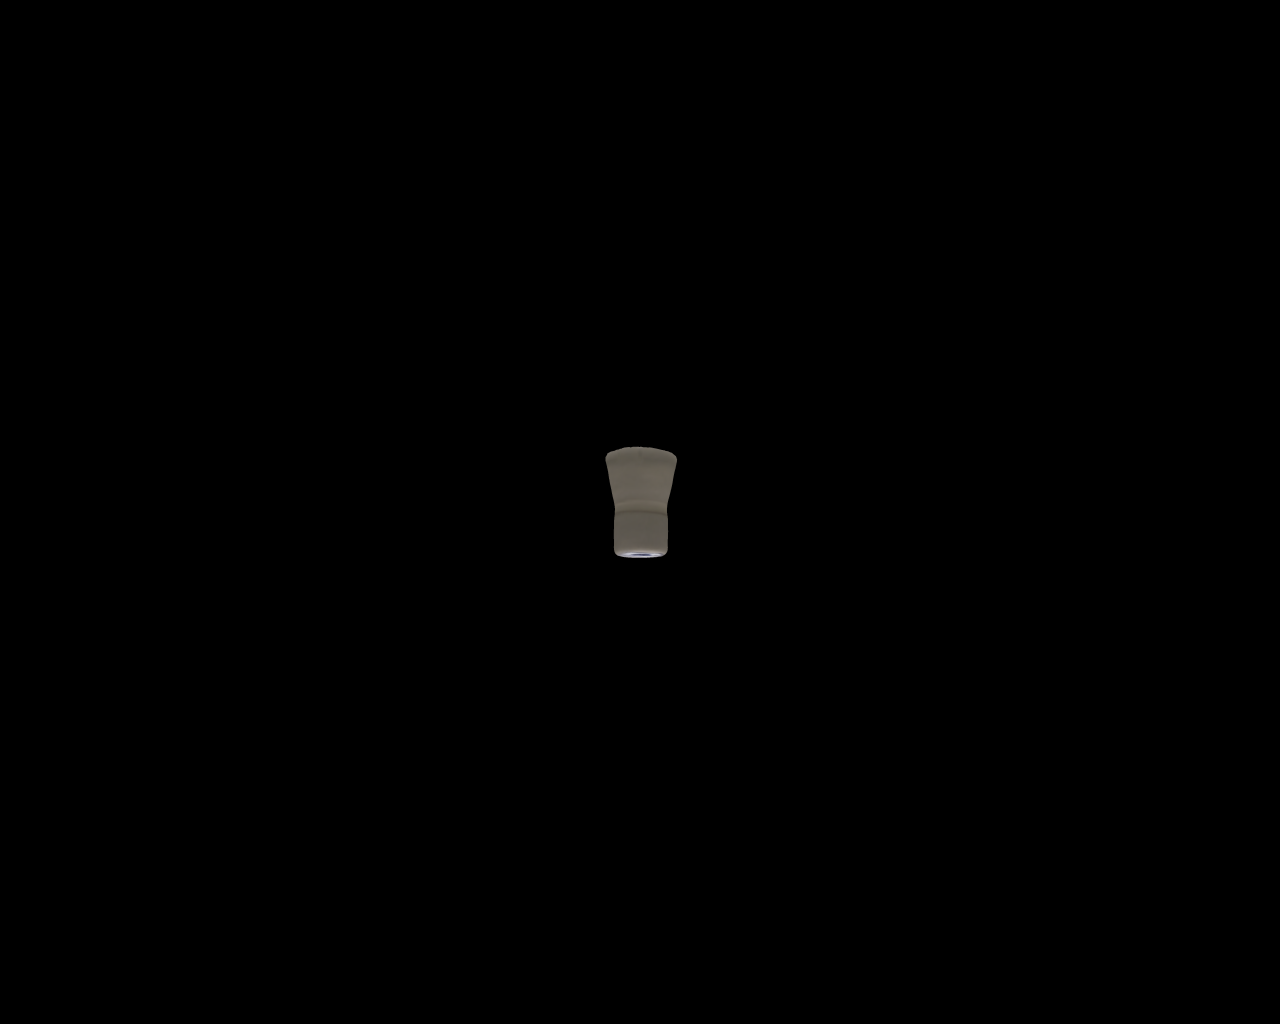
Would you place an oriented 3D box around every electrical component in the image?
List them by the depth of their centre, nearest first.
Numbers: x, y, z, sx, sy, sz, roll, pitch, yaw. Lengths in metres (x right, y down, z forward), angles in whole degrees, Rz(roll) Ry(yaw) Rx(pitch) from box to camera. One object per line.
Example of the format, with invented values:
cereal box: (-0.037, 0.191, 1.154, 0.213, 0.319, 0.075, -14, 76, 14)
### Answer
electrical component: (0.001, -0.003, 0.650, 0.044, 0.065, 0.044, 0, -11, 0)
